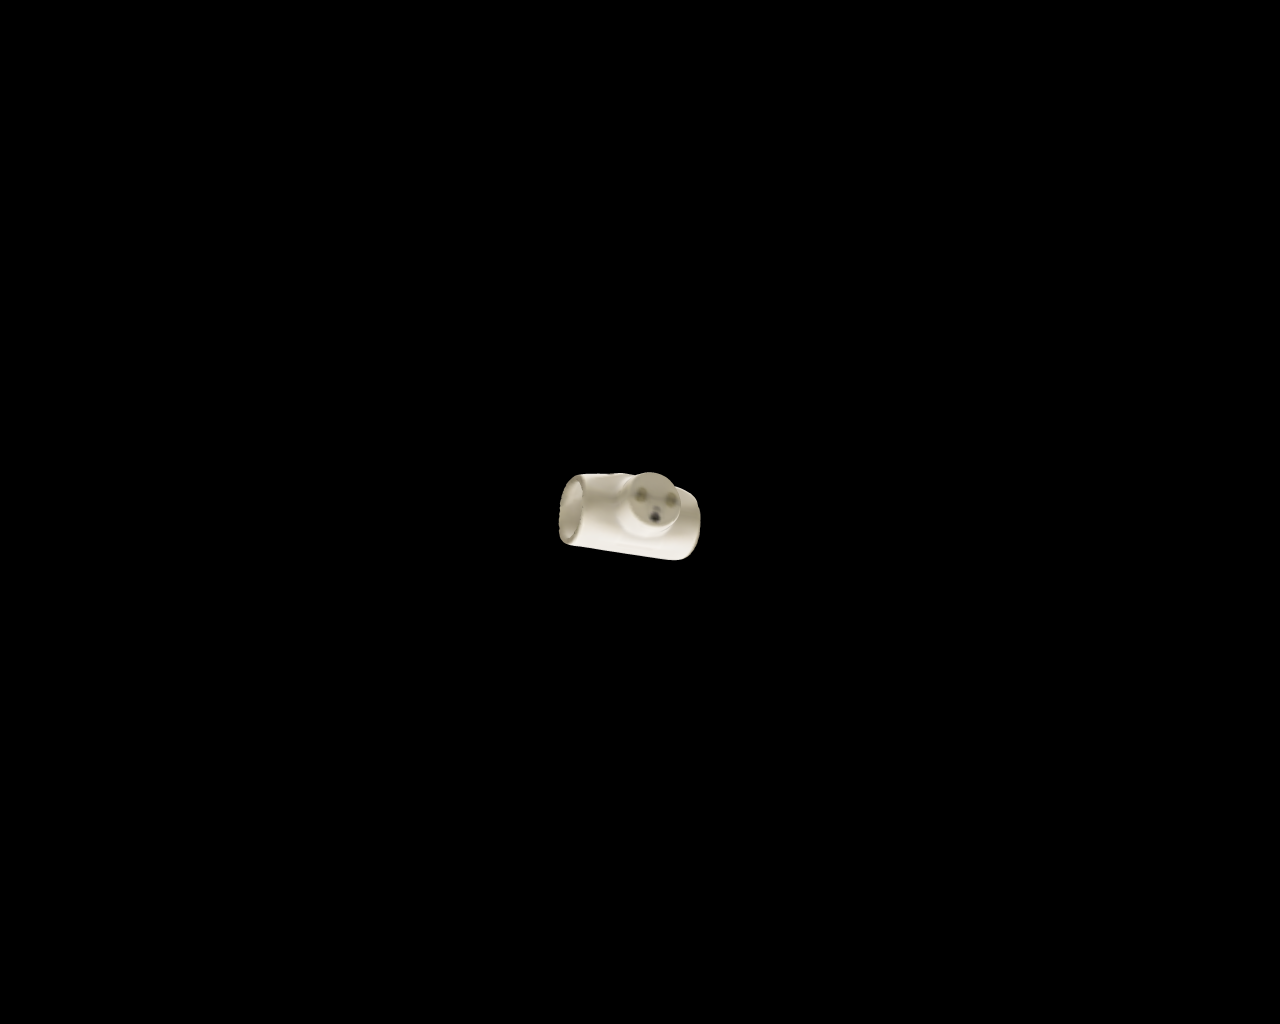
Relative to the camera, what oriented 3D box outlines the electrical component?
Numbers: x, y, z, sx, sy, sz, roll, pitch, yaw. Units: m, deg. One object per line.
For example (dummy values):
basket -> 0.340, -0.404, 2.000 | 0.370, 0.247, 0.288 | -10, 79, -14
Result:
electrical component -> 0.001, -0.003, 0.650 | 0.077, 0.043, 0.079 | 9, -23, -22
